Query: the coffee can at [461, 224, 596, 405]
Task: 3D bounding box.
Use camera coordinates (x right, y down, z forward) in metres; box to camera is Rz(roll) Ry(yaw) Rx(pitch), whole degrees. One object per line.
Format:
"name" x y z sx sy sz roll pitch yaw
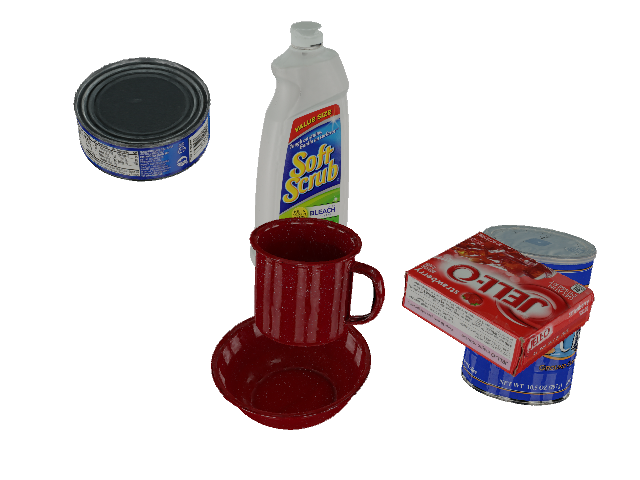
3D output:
"coffee can" 0.190 0.066 0.983 0.103 0.140 0.103 6 16 -2

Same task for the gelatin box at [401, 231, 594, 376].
"gelatin box" 0.106 0.035 0.640 0.073 0.030 0.089 -26 43 -38

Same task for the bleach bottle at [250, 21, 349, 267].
"bleach bottle" -0.022 -0.091 1.066 0.102 0.251 0.068 -9 28 -16

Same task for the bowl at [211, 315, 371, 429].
"bowl" -0.028 0.140 1.085 0.162 0.055 0.162 -2 36 2

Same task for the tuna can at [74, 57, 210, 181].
"tuna can" -0.113 -0.078 0.686 0.086 0.086 0.034 0 -43 -5

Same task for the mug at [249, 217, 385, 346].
"mug" -0.003 0.038 0.892 0.117 0.081 0.093 11 25 15
